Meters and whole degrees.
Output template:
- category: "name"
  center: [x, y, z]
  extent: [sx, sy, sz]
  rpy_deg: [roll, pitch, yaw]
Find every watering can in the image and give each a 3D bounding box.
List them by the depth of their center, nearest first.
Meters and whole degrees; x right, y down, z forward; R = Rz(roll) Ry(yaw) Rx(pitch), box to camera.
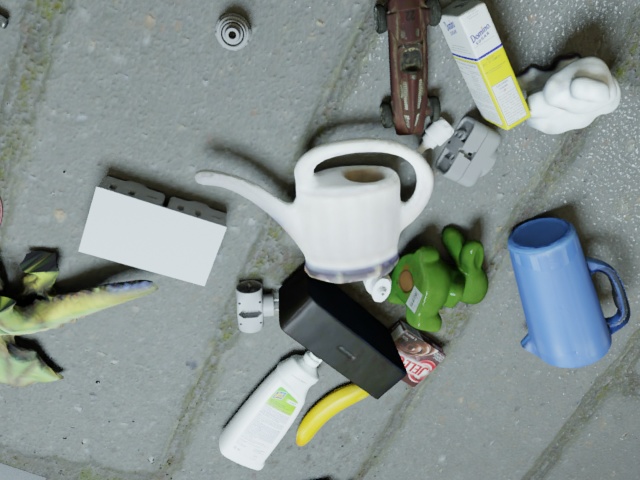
- category: "watering can"
  center: [0.002, -0.039, 0.775]
  extent: [0.348, 0.106, 0.220]
  rpy_deg: [-8, 116, -6]

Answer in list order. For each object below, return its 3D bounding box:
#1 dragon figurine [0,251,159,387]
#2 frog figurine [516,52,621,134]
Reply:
- category: "dragon figurine"
  center: [-0.463, 0.143, 0.809]
  extent: [0.410, 0.125, 0.237]
  rpy_deg: [4, 131, -8]
- category: "frog figurine"
  center: [0.362, -0.200, 0.728]
  extent: [0.137, 0.162, 0.120]
  rpy_deg: [-2, 117, -7]
